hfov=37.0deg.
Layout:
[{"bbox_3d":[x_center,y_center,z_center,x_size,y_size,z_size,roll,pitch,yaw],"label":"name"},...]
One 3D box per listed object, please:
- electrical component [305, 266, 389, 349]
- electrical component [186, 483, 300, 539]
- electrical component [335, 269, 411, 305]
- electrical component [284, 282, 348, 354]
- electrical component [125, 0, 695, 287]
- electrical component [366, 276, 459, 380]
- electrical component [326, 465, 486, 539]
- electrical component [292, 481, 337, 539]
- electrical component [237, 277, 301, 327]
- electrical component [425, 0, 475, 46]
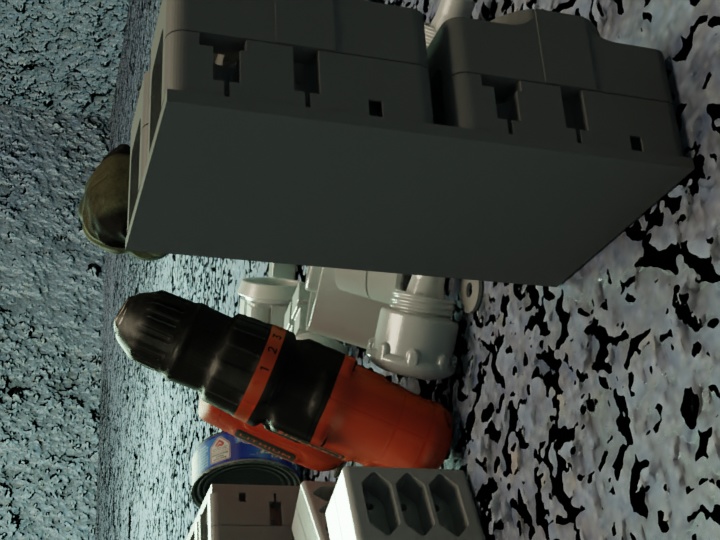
[{"bbox_3d":[0.000,0.000,0.681,0.099,0.064,0.099,-169,90,-85],"label":"electrical component"},{"bbox_3d":[-0.078,0.215,0.782,0.150,0.089,0.061,118,152,-51],"label":"electrical component"},{"bbox_3d":[-0.004,-0.044,0.579,0.138,0.074,0.052,88,-154,-44],"label":"electrical component"},{"bbox_3d":[-0.032,0.047,0.762,0.066,0.048,0.055,117,160,-50],"label":"electrical component"},{"bbox_3d":[0.012,-0.049,0.409,0.105,0.186,0.060,127,144,-59],"label":"electrical component"},{"bbox_3d":[0.032,0.025,0.568,0.048,0.048,0.062,-167,89,-72],"label":"electrical component"},{"bbox_3d":[0.017,0.141,0.542,0.047,0.066,0.076,-105,26,-48],"label":"electrical component"},{"bbox_3d":[-0.012,0.183,0.653,0.083,0.047,0.075,-121,39,-62],"label":"electrical component"},{"bbox_3d":[-0.071,0.037,0.868,0.078,0.058,0.057,-156,69,-72],"label":"electrical component"},{"bbox_3d":[0.043,-0.115,0.573,0.048,0.048,0.062,-123,48,-63],"label":"electrical component"}]
